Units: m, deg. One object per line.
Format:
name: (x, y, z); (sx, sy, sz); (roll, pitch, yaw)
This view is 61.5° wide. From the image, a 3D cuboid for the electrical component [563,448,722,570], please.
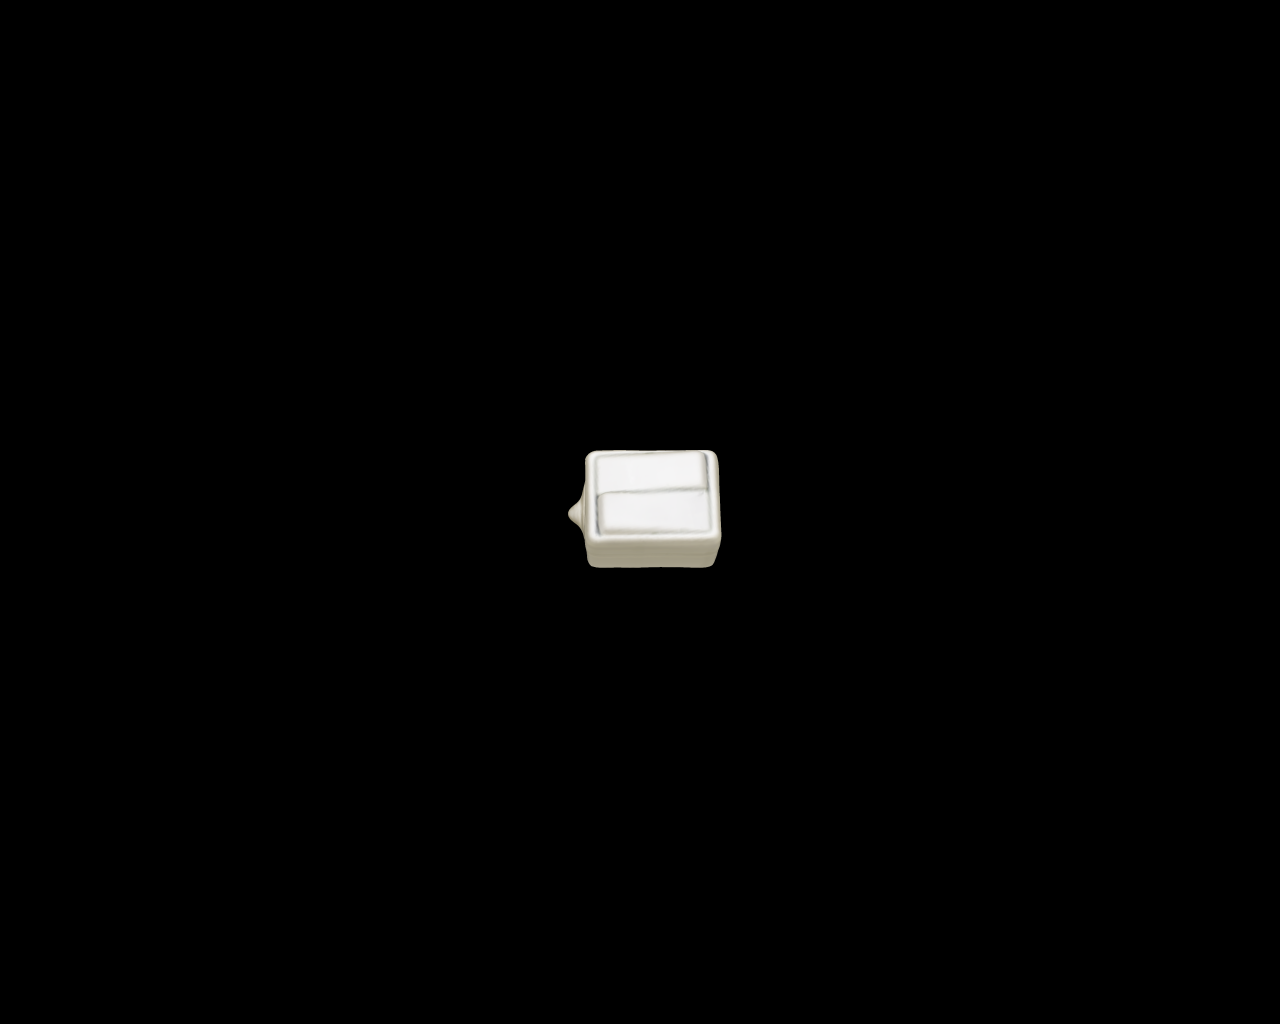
electrical component: (0.001, -0.003, 0.650); (0.096, 0.062, 0.061); (0, -21, 0)
